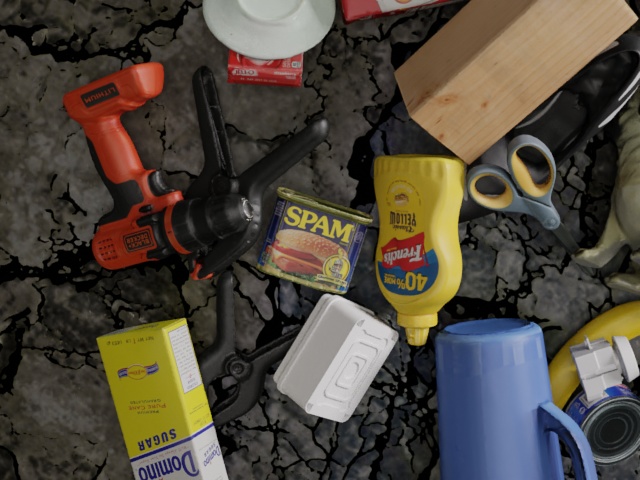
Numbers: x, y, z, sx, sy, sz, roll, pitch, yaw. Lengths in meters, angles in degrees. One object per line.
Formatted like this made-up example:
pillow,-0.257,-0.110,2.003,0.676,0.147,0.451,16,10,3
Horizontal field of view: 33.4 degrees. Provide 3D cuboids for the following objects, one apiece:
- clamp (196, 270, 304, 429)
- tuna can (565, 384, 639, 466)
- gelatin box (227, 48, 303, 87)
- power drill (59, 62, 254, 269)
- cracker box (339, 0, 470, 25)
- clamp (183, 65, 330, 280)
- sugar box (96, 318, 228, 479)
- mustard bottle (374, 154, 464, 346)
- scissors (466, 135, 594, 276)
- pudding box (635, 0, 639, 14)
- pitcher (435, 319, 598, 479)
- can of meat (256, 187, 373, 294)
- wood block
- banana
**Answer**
clamp,-0.091,0.117,1.101,0.120,0.039,0.171,38,93,-6
tuna can,0.299,0.191,1.110,0.086,0.034,0.086,-6,114,-13
gelatin box,-0.052,-0.195,1.052,0.073,0.030,0.089,4,60,-2
power drill,-0.165,-0.073,1.042,0.185,0.057,0.187,-15,93,26
cracker box,0.112,-0.312,1.045,0.213,0.072,0.164,-11,96,0
clamp,-0.094,-0.062,1.068,0.165,0.036,0.210,34,108,26
sugar box,-0.161,0.173,1.085,0.093,0.048,0.176,-11,95,32
mustard bottle,0.098,0.011,1.072,0.096,0.058,0.192,7,100,43
scissors,0.209,-0.021,1.069,0.096,0.016,0.201,-15,130,14
pudding box,0.362,-0.199,1.055,0.039,0.090,0.113,-27,97,0
pitcher,0.189,0.206,1.072,0.149,0.145,0.243,-6,94,0
can of meat,-0.007,0.001,1.083,0.102,0.057,0.084,17,98,-3
wood block,0.180,-0.182,1.008,0.090,0.091,0.206,35,116,-30
banana,0.292,0.119,1.114,0.198,0.037,0.069,-34,96,2
